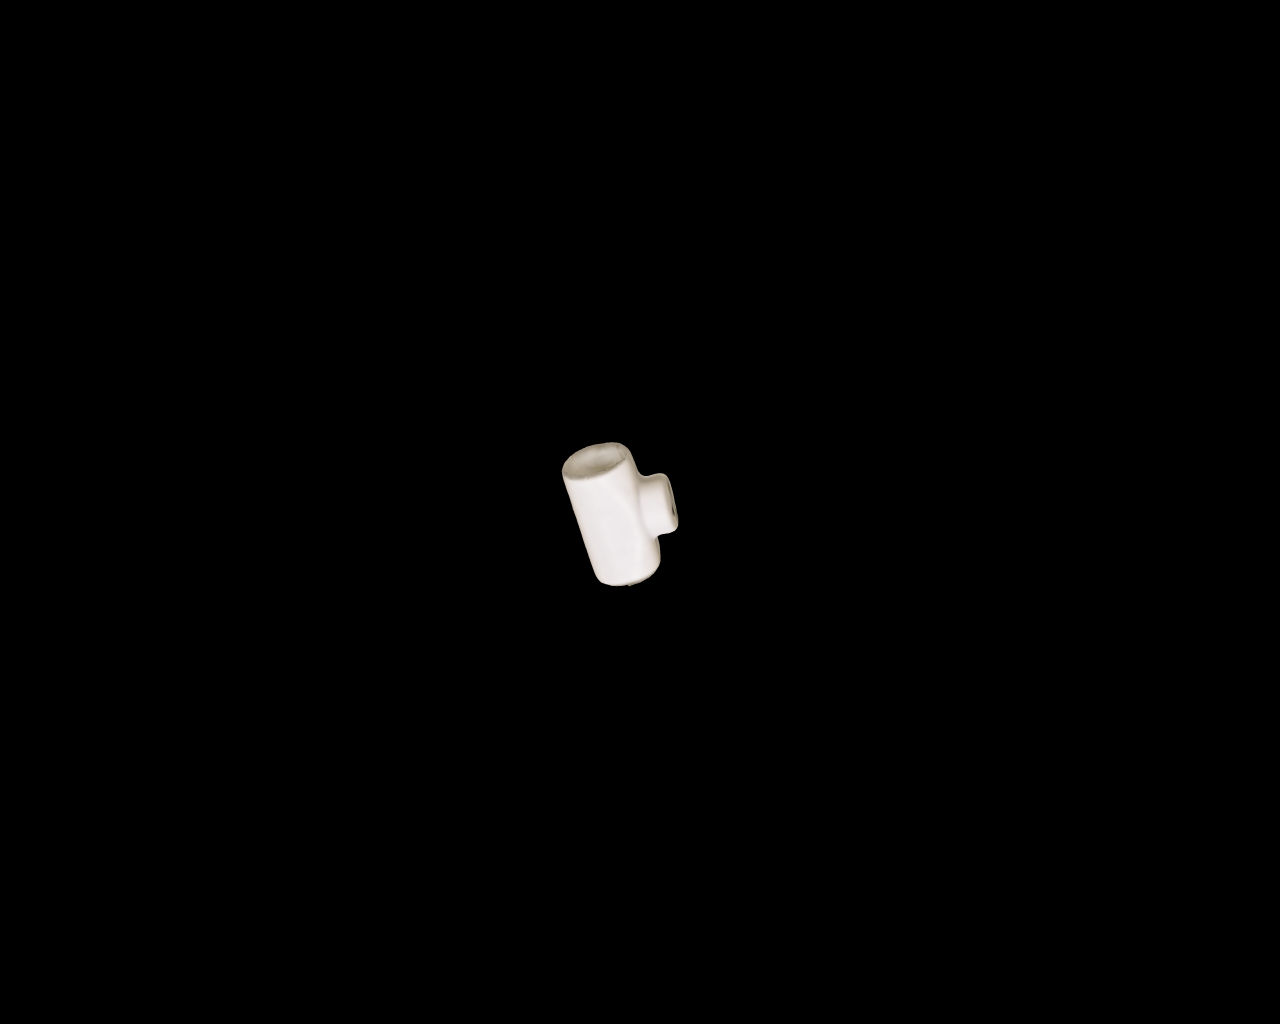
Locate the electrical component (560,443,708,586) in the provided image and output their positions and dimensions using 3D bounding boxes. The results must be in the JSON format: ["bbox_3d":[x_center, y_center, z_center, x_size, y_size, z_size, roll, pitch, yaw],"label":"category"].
[{"bbox_3d":[0.001,-0.003,0.650,0.079,0.077,0.044,-13,28,7],"label":"electrical component"}]
